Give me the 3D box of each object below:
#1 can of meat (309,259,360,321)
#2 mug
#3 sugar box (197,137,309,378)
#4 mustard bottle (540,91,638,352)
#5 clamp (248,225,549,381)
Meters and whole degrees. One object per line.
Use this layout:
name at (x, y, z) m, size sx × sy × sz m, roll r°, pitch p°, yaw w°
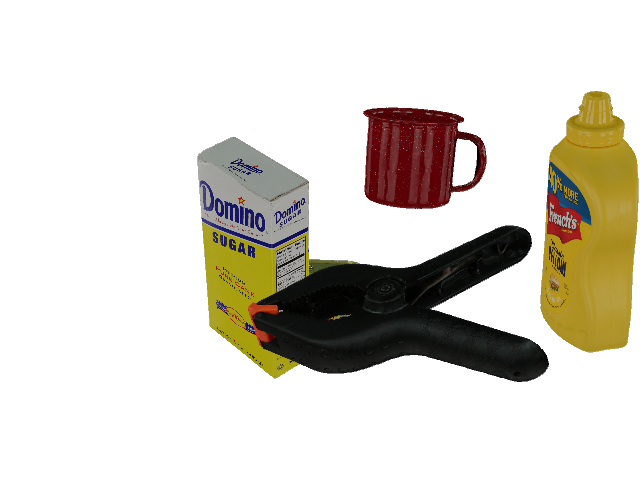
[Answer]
can of meat at (-0.004, 0.070, 1.244) m, size 0.102 × 0.084 × 0.057 m, roll 2°, pitch 15°, yaw -3°
mug at (0.095, -0.076, 0.990) m, size 0.117 × 0.081 × 0.093 m, roll 6°, pitch 15°, yaw 12°
sugar box at (-0.053, 0.015, 0.851) m, size 0.048 × 0.176 × 0.093 m, roll -30°, pitch 44°, yaw -31°
mustard bottle at (0.203, -0.019, 0.804) m, size 0.058 × 0.192 × 0.096 m, roll -7°, pitch 26°, yaw -8°
clamp at (0.045, 0.045, 0.597) m, size 0.171 × 0.039 × 0.120 m, roll -14°, pitch 29°, yaw 5°
